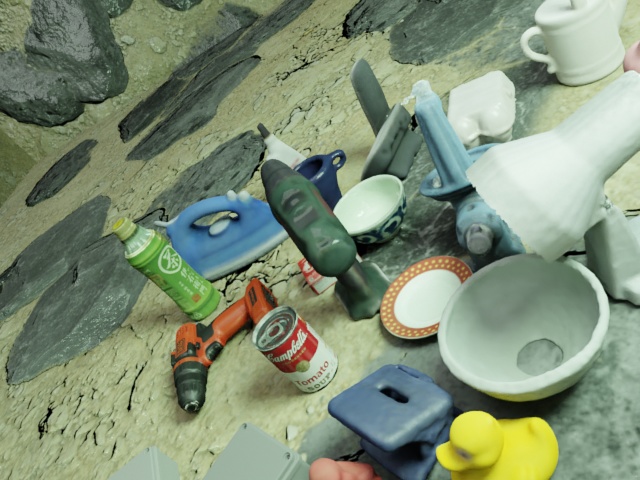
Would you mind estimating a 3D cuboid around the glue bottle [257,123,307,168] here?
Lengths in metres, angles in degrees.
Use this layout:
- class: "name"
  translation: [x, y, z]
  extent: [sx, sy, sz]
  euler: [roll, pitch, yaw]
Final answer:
- class: "glue bottle"
  translation: [-0.065, -0.148, 1.069]
  extent: [0.037, 0.174, 0.078]
  euler: [6, 53, 48]

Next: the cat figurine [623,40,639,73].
- class: "cat figurine"
  translation: [0.400, -0.198, 0.712]
  extent: [0.128, 0.118, 0.067]
  euler: [-42, 32, -5]

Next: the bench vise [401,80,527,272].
- class: "bench vise"
  translation: [0.180, -0.082, 0.691]
  extent: [0.121, 0.220, 0.207]
  euler: [-34, 32, 8]

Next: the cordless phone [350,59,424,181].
- class: "cordless phone"
  translation: [0.086, -0.197, 0.966]
  extent: [0.093, 0.185, 0.148]
  euler: [-11, 41, 37]

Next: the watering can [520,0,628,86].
- class: "watering can"
  translation: [0.377, -0.340, 0.843]
  extent: [0.173, 0.195, 0.100]
  euler: [-40, 32, -3]

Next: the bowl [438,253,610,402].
- class: "bowl"
  translation: [0.208, 0.097, 0.575]
  extent: [0.167, 0.075, 0.167]
  euler: [-26, 34, 19]

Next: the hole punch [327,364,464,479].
- class: "hole punch"
  translation: [0.077, 0.176, 0.592]
  extent: [0.101, 0.091, 0.108]
  euler: [-50, 33, -17]

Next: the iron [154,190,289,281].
- class: "iron"
  translation: [-0.176, -0.029, 1.060]
  extent: [0.257, 0.142, 0.118]
  euler: [-25, 34, 22]

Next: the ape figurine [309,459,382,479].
- class: "ape figurine"
  translation: [0.020, 0.247, 0.559]
  extent: [0.078, 0.092, 0.076]
  euler: [-43, 32, -7]

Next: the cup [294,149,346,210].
- class: "cup"
  translation: [0.010, -0.095, 1.000]
  extent: [0.118, 0.095, 0.091]
  euler: [-37, 32, 3]

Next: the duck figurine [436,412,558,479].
- class: "duck figurine"
  translation: [0.153, 0.184, 0.510]
  extent: [0.104, 0.086, 0.077]
  euler: [-31, 32, 12]

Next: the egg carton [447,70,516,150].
- class: "egg carton"
  translation: [0.257, -0.203, 0.910]
  extent: [0.107, 0.070, 0.150]
  euler: [-18, 37, 30]

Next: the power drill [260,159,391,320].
- class: "power drill"
  translation: [0.007, 0.003, 0.770]
  extent: [0.075, 0.209, 0.229]
  euler: [-38, 32, 1]

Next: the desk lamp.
- class: "desk lamp"
  translation: [0.272, -0.041, 0.552]
  extent: [0.203, 0.214, 0.118]
  euler: [-30, 33, 13]
